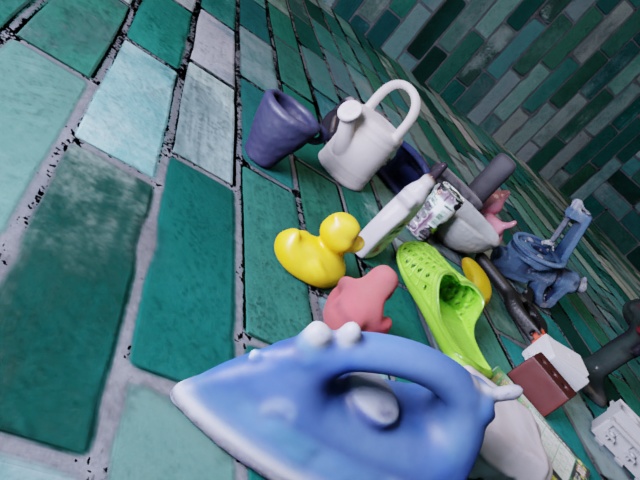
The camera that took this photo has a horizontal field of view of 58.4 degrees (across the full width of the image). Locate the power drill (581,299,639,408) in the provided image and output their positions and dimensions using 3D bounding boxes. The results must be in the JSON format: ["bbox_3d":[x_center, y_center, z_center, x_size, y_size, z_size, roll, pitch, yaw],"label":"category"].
[{"bbox_3d":[0.549,0.196,1.007,0.075,0.208,0.230,41,24,-1],"label":"power drill"}]

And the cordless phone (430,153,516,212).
[{"bbox_3d":[0.318,-0.135,1.239,0.147,0.185,0.094,45,24,8],"label":"cordless phone"}]

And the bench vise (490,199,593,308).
[{"bbox_3d":[0.494,0.022,1.199,0.208,0.219,0.121,26,28,-31],"label":"bench vise"}]

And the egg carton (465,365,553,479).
[{"bbox_3d":[0.174,0.203,0.604,0.150,0.069,0.107,36,25,-13],"label":"egg carton"}]

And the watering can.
[{"bbox_3d":[0.090,-0.184,0.969,0.101,0.194,0.173,46,24,9],"label":"watering can"}]

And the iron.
[{"bbox_3d":[0.034,0.121,0.442,0.259,0.141,0.118,28,27,-28],"label":"iron"}]

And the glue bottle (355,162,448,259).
[{"bbox_3d":[0.116,-0.044,0.801,0.037,0.173,0.078,47,24,11],"label":"glue bottle"}]

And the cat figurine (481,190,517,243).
[{"bbox_3d":[0.400,-0.065,1.328,0.067,0.117,0.127,9,40,-51],"label":"cat figurine"}]

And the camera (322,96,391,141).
[{"bbox_3d":[0.064,-0.226,1.114,0.137,0.100,0.143,8,40,-51],"label":"camera"}]

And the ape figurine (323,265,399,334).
[{"bbox_3d":[0.051,0.065,0.621,0.076,0.092,0.077,6,42,-53],"label":"ape figurine"}]

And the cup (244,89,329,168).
[{"bbox_3d":[-0.052,-0.146,0.814,0.118,0.095,0.091,21,32,-39],"label":"cup"}]

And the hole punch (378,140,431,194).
[{"bbox_3d":[0.185,-0.138,1.161,0.101,0.091,0.108,5,43,-54],"label":"hole punch"}]

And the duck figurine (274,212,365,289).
[{"bbox_3d":[0.006,0.002,0.666,0.105,0.086,0.077,22,31,-38],"label":"duck figurine"}]

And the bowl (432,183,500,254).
[{"bbox_3d":[0.265,-0.028,1.118,0.168,0.074,0.167,34,25,-18],"label":"bowl"}]
